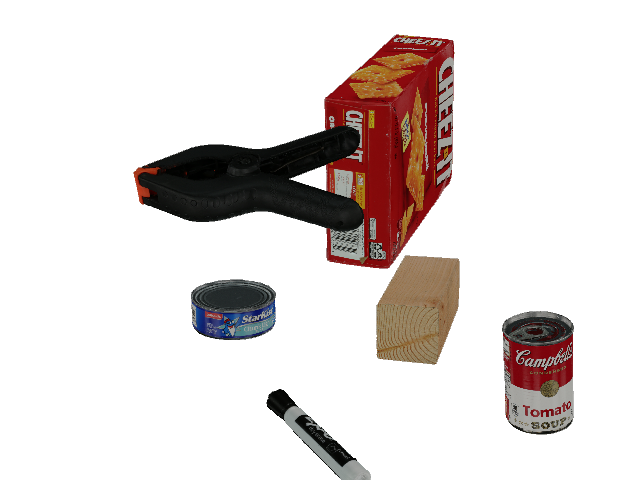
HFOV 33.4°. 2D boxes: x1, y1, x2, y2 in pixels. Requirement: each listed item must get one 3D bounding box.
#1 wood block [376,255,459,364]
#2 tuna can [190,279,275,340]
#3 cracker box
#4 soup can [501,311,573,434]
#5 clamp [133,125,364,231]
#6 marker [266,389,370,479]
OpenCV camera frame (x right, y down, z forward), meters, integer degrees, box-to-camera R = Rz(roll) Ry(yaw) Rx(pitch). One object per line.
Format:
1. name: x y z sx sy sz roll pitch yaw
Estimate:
1. wood block: 0.150 0.100 1.610 0.091 0.090 0.205 4 20 14
2. tuna can: -0.088 0.070 1.076 0.086 0.034 0.086 0 18 0
3. cracker box: 0.072 -0.092 1.036 0.072 0.164 0.213 9 28 20
4. soup can: 0.214 0.130 1.047 0.068 0.102 0.068 -5 21 2
5. clamp: -0.046 -0.050 0.784 0.171 0.039 0.120 5 30 8
6. marker: -0.005 0.152 0.826 0.020 0.020 0.121 0 25 -39
